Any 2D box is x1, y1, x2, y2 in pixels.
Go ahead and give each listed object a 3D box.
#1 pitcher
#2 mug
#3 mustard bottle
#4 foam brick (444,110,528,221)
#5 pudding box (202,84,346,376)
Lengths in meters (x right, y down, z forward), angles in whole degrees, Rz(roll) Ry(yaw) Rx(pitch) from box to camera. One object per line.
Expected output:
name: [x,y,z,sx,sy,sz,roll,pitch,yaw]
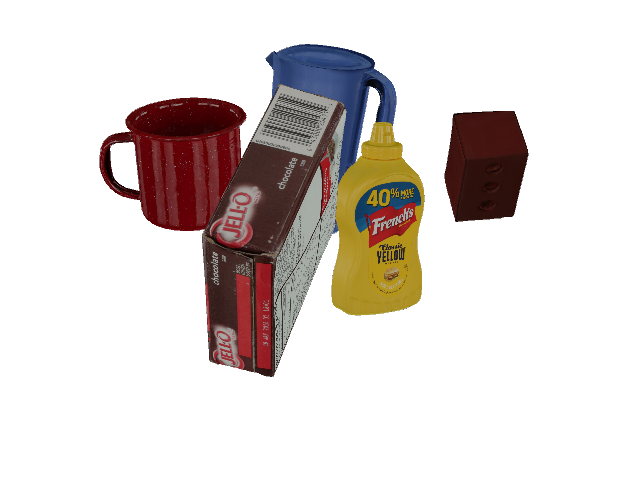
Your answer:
pitcher: [0.002,-0.130,1.414,0.144,0.243,0.149,-2,24,-19]
mug: [-0.115,-0.059,0.841,0.117,0.081,0.093,-2,26,-3]
mustard bottle: [0.060,-0.024,1.081,0.096,0.192,0.058,-7,17,-27]
foam brick: [0.135,-0.061,0.878,0.053,0.051,0.078,-5,-39,-4]
pudding box: [-0.021,-0.005,0.517,0.039,0.113,0.090,16,-42,10]
